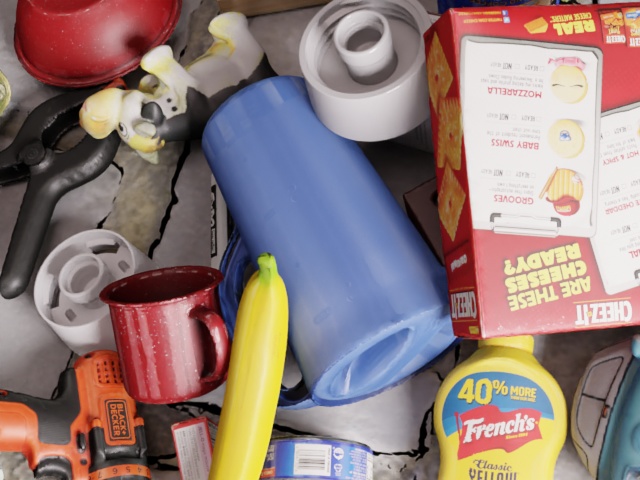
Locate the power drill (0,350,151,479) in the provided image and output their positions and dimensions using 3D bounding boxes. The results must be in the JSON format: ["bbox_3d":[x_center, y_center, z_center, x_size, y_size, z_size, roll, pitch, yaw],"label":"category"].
[{"bbox_3d":[-0.214,0.166,0.773,0.187,0.057,0.184,5,54,-30],"label":"power drill"}]

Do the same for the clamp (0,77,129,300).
[{"bbox_3d":[-0.237,-0.055,0.914,0.210,0.036,0.165,-39,61,-9],"label":"clamp"}]

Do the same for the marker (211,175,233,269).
[{"bbox_3d":[-0.082,-0.027,0.890,0.020,0.020,0.121,-5,69,8],"label":"marker"}]

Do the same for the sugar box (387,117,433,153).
[{"bbox_3d":[0.121,-0.097,0.842,0.176,0.093,0.048,20,72,15],"label":"sugar box"}]

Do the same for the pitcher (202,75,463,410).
[{"bbox_3d":[-0.005,0.001,0.816,0.149,0.145,0.243,-16,62,-25],"label":"pitcher"}]

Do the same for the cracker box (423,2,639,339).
[{"bbox_3d":[0.163,-0.047,0.717,0.164,0.072,0.214,-4,86,-11],"label":"cracker box"}]

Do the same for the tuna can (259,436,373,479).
[{"bbox_3d":[-0.004,0.166,0.771,0.086,0.086,0.034,-1,69,9],"label":"tuna can"}]

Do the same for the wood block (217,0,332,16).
[{"bbox_3d":[0.005,-0.266,0.925,0.206,0.090,0.091,-8,69,6],"label":"wood block"}]

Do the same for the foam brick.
[{"bbox_3d":[0.106,-0.007,0.834,0.053,0.051,0.078,-28,68,-2],"label":"foam brick"}]

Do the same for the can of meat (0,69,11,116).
[{"bbox_3d":[-0.333,-0.113,0.929,0.084,0.057,0.102,6,56,29],"label":"can of meat"}]

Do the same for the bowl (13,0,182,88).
[{"bbox_3d":[-0.207,-0.215,0.946,0.162,0.055,0.162,-6,58,10],"label":"bowl"}]

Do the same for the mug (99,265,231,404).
[{"bbox_3d":[-0.105,0.072,0.795,0.117,0.093,0.081,7,111,45],"label":"mug"}]

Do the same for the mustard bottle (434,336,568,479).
[{"bbox_3d":[0.130,0.142,0.772,0.096,0.058,0.191,2,70,16],"label":"mustard bottle"}]

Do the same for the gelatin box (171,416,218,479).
[{"bbox_3d":[-0.079,0.180,0.785,0.030,0.073,0.089,-18,69,5],"label":"gelatin box"}]

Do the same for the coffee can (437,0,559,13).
[{"bbox_3d":[0.143,-0.214,0.855,0.103,0.140,0.103,-3,69,8],"label":"coffee can"}]

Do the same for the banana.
[{"bbox_3d":[-0.051,0.104,0.737,0.037,0.069,0.198,9,92,18],"label":"banana"}]

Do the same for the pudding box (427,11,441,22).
[{"bbox_3d":[0.126,-0.140,0.858,0.113,0.090,0.039,13,74,14],"label":"pudding box"}]
